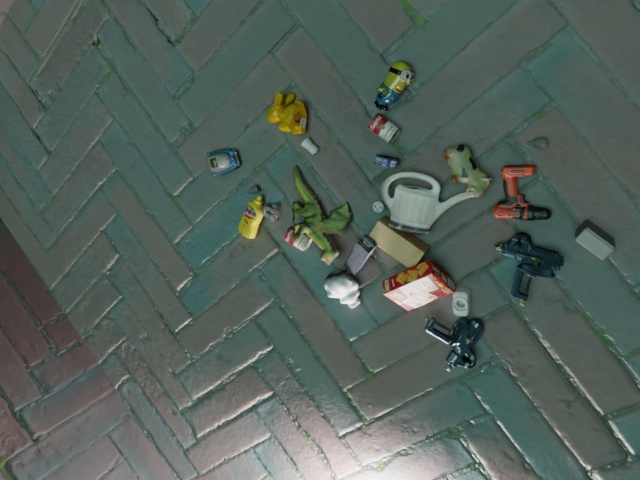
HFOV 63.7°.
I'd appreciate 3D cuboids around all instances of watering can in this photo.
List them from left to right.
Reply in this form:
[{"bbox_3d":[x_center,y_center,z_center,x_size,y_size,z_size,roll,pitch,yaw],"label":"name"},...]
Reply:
[{"bbox_3d":[0.384,-0.121,1.858,0.348,0.105,0.221,14,107,14],"label":"watering can"}]

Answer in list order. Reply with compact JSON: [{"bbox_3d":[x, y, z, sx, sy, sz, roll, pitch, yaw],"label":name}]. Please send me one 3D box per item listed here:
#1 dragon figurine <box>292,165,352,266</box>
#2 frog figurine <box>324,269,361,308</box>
[{"bbox_3d":[0.006,-0.103,2.054,0.243,0.121,0.412,-1,84,4],"label":"dragon figurine"},{"bbox_3d":[0.092,0.202,2.072,0.137,0.122,0.160,-19,83,10],"label":"frog figurine"}]
